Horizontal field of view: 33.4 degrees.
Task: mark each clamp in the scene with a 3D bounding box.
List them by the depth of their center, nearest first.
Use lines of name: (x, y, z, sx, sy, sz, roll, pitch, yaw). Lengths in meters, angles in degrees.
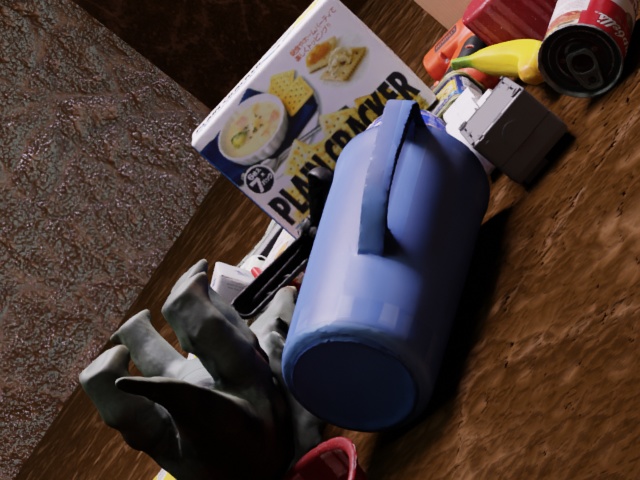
clamp: (-0.007, 0.001, 1.045, 0.165, 0.036, 0.209, -56, -15, 13)

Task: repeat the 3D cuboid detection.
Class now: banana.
banana: (0.195, -0.173, 1.052, 0.069, 0.037, 0.198, -26, 14, -8)

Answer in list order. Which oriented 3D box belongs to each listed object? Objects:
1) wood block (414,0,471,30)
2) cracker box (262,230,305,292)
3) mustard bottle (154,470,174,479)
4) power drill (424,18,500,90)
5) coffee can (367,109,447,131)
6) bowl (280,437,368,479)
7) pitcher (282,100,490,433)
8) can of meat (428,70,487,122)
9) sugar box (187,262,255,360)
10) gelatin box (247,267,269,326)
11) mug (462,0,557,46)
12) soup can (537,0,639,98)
wood block: (0.162, -0.341, 1.327, 0.090, 0.206, 0.091, -58, 12, -31)
cracker box: (-0.003, 0.015, 1.230, 0.164, 0.072, 0.213, -43, 15, 44)
mustard bottle: (-0.174, 0.293, 1.067, 0.191, 0.058, 0.096, -51, 13, 4)
power drill: (0.148, -0.179, 1.271, 0.185, 0.057, 0.187, -41, 18, 35)
coffee can: (0.084, -0.059, 1.009, 0.103, 0.102, 0.140, -49, 11, 18)
bowl: (-0.009, 0.204, 0.662, 0.162, 0.055, 0.162, -50, 10, 12)
pitcher: (0.049, 0.017, 0.813, 0.145, 0.149, 0.242, -37, 21, 36)
can of meat: (0.134, -0.121, 1.130, 0.102, 0.057, 0.084, -48, 13, 20)
sugar box: (-0.108, 0.116, 1.073, 0.093, 0.048, 0.176, -134, 63, -80)
gelatin box: (-0.058, 0.084, 1.118, 0.073, 0.030, 0.089, 46, 121, 41)
mug: (0.205, -0.241, 1.152, 0.093, 0.081, 0.117, -52, 10, 2)
soup can: (0.224, -0.173, 0.885, 0.069, 0.068, 0.102, -42, 14, 44)
